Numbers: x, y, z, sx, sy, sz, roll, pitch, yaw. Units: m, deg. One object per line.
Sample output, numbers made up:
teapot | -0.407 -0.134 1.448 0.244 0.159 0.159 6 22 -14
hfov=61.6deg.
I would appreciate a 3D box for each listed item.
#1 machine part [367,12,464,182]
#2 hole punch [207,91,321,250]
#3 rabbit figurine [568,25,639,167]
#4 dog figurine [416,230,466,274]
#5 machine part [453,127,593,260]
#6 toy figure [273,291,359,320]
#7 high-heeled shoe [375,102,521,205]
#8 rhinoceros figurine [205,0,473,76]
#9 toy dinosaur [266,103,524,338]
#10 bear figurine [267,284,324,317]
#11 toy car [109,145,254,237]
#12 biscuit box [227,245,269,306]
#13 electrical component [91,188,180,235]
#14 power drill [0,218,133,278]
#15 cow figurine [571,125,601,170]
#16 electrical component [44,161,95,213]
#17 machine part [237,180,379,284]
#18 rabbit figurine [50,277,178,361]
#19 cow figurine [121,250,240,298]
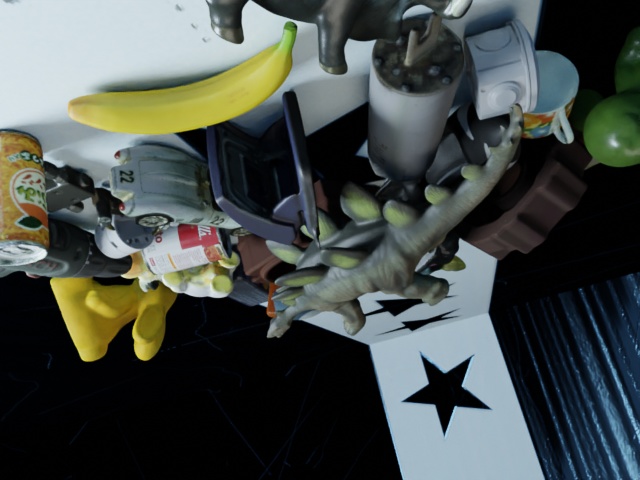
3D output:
machine part | 0.083 -0.122 0.508 0.079 0.079 0.243 -13 162 -2
hole punch | -0.050 -0.062 0.515 0.092 0.142 0.115 -16 148 0
rabbit figurine | 0.306 -0.138 0.513 0.170 0.121 0.159 -44 -175 -11
dog figurine | 0.201 0.006 0.933 0.219 0.108 0.191 -1 155 -45
machine part | 0.225 -0.062 0.622 0.056 0.179 0.179 31 143 -18
toy figure | 0.007 0.080 0.815 0.154 0.057 0.064 -15 -160 -2
high-heeled shoe | 0.127 -0.079 0.614 0.145 0.086 0.248 -31 178 1
rhinoceros figurine | 0.013 -0.170 0.337 0.190 0.073 0.112 -1 147 -30
toy dinosaur | 0.061 0.015 0.616 0.198 0.105 0.471 15 140 -38
bear figurine | -0.025 0.091 0.983 0.120 0.132 0.195 -9 156 6
toy car | -0.125 -0.050 0.573 0.056 0.073 0.201 -24 160 38
biscuit box | -0.131 0.066 0.932 0.063 0.059 0.202 -15 162 8
electrical component | -0.197 -0.039 0.597 0.078 0.045 0.102 -27 158 39
power drill | -0.372 0.035 0.638 0.207 0.086 0.232 -15 160 15
cow figurine | 0.345 -0.129 0.664 0.127 0.085 0.195 -6 163 -30
electrical component | -0.265 -0.052 0.548 0.063 0.021 0.094 -18 161 11
machine part | -0.002 -0.002 0.785 0.201 0.087 0.201 5 154 -41
rabbit figurine | -0.289 0.095 0.804 0.173 0.162 0.121 -24 155 -27
cow figurine | -0.205 0.045 0.781 0.167 0.068 0.098 10 161 -10
